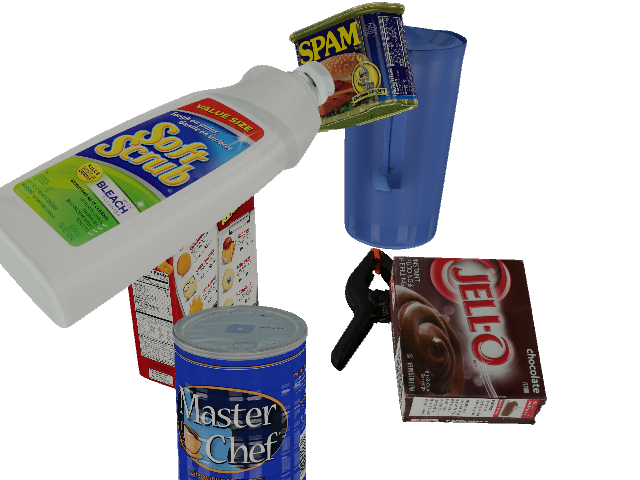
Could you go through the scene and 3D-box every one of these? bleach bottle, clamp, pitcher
[{"bbox_3d":[-0.097,-0.052,0.709,0.250,0.103,0.068,-37,-26,-23],"label":"bleach bottle"},{"bbox_3d":[0.079,0.079,1.191,0.120,0.171,0.039,7,-42,1],"label":"clamp"},{"bbox_3d":[0.084,-0.114,1.198,0.149,0.243,0.145,-11,26,-30],"label":"pitcher"}]

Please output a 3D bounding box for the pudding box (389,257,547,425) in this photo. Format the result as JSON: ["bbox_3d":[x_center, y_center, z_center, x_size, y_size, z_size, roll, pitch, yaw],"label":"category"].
[{"bbox_3d":[0.093,0.064,0.699,0.090,0.113,0.039,1,-37,-3],"label":"pudding box"}]

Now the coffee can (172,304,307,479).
[{"bbox_3d":[-0.061,0.132,0.827,0.103,0.140,0.103,0,16,0],"label":"coffee can"}]

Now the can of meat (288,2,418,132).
[{"bbox_3d":[0.028,-0.141,0.885,0.102,0.084,0.057,-12,-3,44],"label":"can of meat"}]

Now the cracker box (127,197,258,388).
[{"bbox_3d":[-0.136,0.026,1.144,0.072,0.214,0.164,13,34,23],"label":"cracker box"}]
